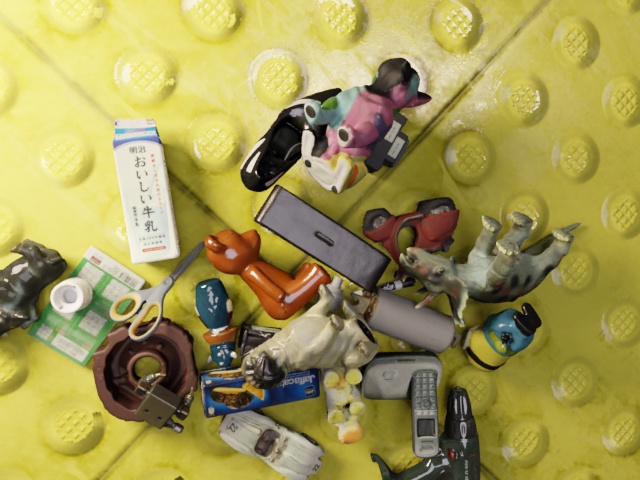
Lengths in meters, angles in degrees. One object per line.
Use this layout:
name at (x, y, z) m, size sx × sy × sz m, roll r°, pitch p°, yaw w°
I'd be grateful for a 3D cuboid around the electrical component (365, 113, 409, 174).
electrical component at (0.091, -0.187, 0.967) m, size 0.134 × 0.058 × 0.115 m, roll 32°, pitch 89°, yaw -10°

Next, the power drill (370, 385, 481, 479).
power drill at (0.202, 0.405, 1.007) m, size 0.207 × 0.086 × 0.231 m, roll -15°, pitch 98°, yaw -17°

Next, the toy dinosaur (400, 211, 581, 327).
toy dinosaur at (0.339, 0.056, 0.988) m, size 0.405 × 0.131 × 0.192 m, roll -1°, pitch 127°, yaw -33°

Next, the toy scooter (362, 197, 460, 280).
toy scooter at (0.172, -0.002, 0.981) m, size 0.184 × 0.075 × 0.135 m, roll -11°, pitch 94°, yaw -7°

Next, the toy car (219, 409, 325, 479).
toy car at (-0.084, 0.360, 0.955) m, size 0.201 × 0.056 × 0.073 m, roll 33°, pitch 86°, yaw -10°

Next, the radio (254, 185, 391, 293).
radio at (-0.002, -0.003, 0.918) m, size 0.229 × 0.131 × 0.073 m, roll 34°, pitch 86°, yaw -11°

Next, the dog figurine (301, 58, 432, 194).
dog figurine at (0.083, -0.195, 0.884) m, size 0.219 × 0.191 × 0.109 m, roll -33°, pitch 59°, yaw -30°

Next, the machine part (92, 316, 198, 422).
machine part at (-0.292, 0.216, 0.910) m, size 0.179 × 0.056 × 0.179 m, roll -1°, pitch 94°, yaw -10°

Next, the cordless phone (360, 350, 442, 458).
cordless phone at (0.145, 0.291, 0.958) m, size 0.147 × 0.088 × 0.184 m, roll 1°, pitch 77°, yaw -11°

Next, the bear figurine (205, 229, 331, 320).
bear figurine at (-0.097, 0.038, 0.913) m, size 0.132 × 0.120 × 0.196 m, roll -43°, pitch 94°, yaw -10°

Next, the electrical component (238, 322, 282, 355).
electrical component at (-0.082, 0.180, 0.941) m, size 0.119 × 0.075 × 0.047 m, roll 12°, pitch 90°, yaw -15°

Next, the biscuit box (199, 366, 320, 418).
biscuit box at (-0.103, 0.251, 0.932) m, size 0.203 × 0.059 × 0.062 m, roll -6°, pitch 100°, yaw -17°

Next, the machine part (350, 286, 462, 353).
machine part at (0.156, 0.145, 0.973) m, size 0.243 × 0.079 × 0.079 m, roll 22°, pitch 88°, yaw -17°

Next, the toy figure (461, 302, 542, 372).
toy figure at (0.324, 0.179, 0.968) m, size 0.082 × 0.180 × 0.089 m, roll -3°, pitch 64°, yaw -24°

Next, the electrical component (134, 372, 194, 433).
electrical component at (-0.254, 0.261, 0.872) m, size 0.102 × 0.045 × 0.078 m, roll 29°, pitch 118°, yaw -8°

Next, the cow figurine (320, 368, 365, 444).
cow figurine at (0.036, 0.279, 0.965) m, size 0.068 × 0.098 × 0.167 m, roll -11°, pitch 112°, yaw -10°

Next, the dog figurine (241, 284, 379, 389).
dog figurine at (-0.014, 0.189, 0.883) m, size 0.190 × 0.121 × 0.172 m, roll -41°, pitch 114°, yaw 13°

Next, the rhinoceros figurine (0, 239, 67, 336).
rhinoceros figurine at (-0.493, 0.087, 0.863) m, size 0.112 × 0.073 × 0.190 m, roll 42°, pitch 83°, yaw -20°

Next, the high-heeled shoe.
high-heeled shoe at (-0.041, -0.178, 0.897) m, size 0.086 × 0.145 × 0.248 m, roll 42°, pitch 86°, yaw -11°

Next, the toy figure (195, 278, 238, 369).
toy figure at (-0.175, 0.144, 0.928) m, size 0.058 × 0.064 × 0.154 m, roll -21°, pitch 104°, yaw -47°
